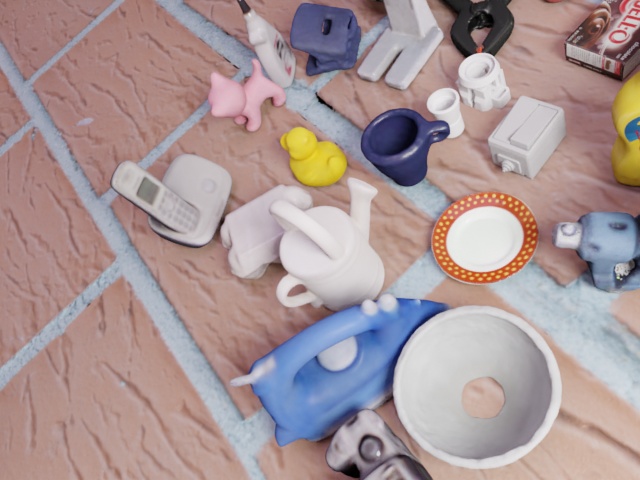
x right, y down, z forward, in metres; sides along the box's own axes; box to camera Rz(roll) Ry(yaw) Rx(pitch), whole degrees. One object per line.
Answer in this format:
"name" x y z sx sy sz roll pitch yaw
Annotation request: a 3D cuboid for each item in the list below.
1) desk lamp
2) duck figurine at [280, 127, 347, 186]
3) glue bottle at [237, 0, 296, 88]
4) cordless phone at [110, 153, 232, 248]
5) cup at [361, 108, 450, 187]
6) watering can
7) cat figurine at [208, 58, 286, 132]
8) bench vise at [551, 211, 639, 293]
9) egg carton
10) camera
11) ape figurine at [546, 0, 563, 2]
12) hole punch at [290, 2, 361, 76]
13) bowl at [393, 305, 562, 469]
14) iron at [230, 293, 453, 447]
"desk lamp" 0.116 -0.376 0.855 0.117 0.214 0.203 25 75 35
"duck figurine" -0.015 -0.132 0.858 0.104 0.086 0.077 25 75 35
"glue bottle" -0.094 -0.339 0.964 0.037 0.174 0.078 -10 58 21
"cordless phone" -0.225 -0.084 0.872 0.093 0.186 0.147 1 63 27
"cup" 0.124 -0.120 0.775 0.117 0.095 0.091 -12 57 20
"watering can" 0.005 0.002 0.701 0.100 0.195 0.173 9 67 31
"cat figurine" -0.135 -0.247 0.965 0.067 0.118 0.128 35 81 37
"bench vise" 0.332 -0.015 0.531 0.207 0.220 0.121 -22 55 14
"egg carton" -0.071 -0.012 0.826 0.150 0.070 0.107 -30 53 8
"camera" 0.045 0.268 0.583 0.137 0.101 0.142 -42 52 -1
"ape figurine" 0.346 -0.402 0.832 0.077 0.092 0.076 31 79 36
"hole punch" 0.011 -0.349 0.969 0.100 0.091 0.108 -4 61 25
"bowl" 0.167 0.158 0.603 0.167 0.075 0.167 -12 57 20
"iron" 0.026 0.122 0.653 0.258 0.142 0.118 -34 52 5
